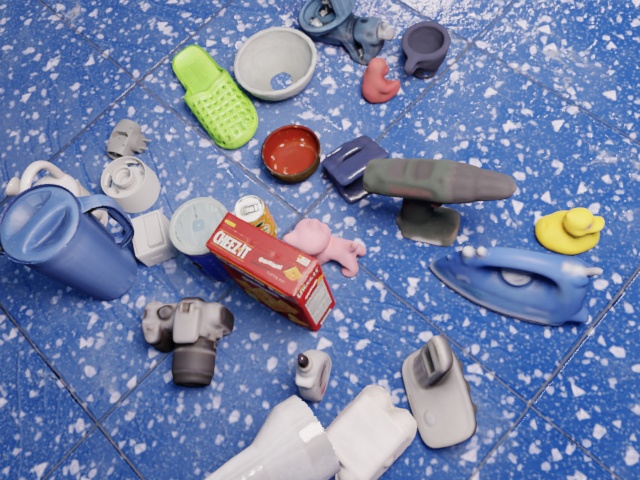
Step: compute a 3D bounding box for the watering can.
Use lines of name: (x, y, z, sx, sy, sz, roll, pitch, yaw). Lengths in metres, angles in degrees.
watering can: (-0.482, -0.071, 1.035, 0.172, 0.194, 0.101, -7, 67, 6)

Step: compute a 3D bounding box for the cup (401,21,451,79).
cup: (0.196, -0.346, 1.103, 0.091, 0.095, 0.118, 27, 74, 18)

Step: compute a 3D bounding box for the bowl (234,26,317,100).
bowl: (-0.084, -0.341, 1.154, 0.167, 0.075, 0.167, -3, 67, 7)

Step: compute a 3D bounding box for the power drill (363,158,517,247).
power drill: (0.186, -0.066, 0.926, 0.229, 0.209, 0.076, 12, 70, 13)

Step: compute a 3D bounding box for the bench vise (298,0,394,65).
bench vise: (0.046, -0.455, 1.102, 0.207, 0.220, 0.121, 9, 69, 12)

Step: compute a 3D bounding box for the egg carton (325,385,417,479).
egg carton: (0.069, 0.302, 0.867, 0.107, 0.069, 0.150, 41, 79, 21)

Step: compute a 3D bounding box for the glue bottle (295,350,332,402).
glue bottle: (-0.015, 0.197, 0.866, 0.037, 0.173, 0.078, 8, 69, 12)

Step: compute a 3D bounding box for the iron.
iron: (0.301, 0.047, 0.899, 0.257, 0.141, 0.119, 11, 70, 13)

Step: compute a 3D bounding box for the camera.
camera: (-0.225, 0.170, 0.948, 0.143, 0.101, 0.137, -3, 67, 8)

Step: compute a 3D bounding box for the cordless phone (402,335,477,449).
cordless phone: (0.174, 0.216, 0.824, 0.094, 0.185, 0.147, -18, 66, 1)

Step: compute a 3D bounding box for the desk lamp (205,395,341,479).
desk lamp: (-0.070, 0.323, 0.800, 0.203, 0.214, 0.117, -35, 67, -6)

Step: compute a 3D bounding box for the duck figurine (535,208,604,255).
duck figurine: (0.413, -0.024, 0.942, 0.104, 0.086, 0.077, 5, 69, 11)

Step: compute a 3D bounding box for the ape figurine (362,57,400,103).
ape figurine: (0.113, -0.314, 1.103, 0.076, 0.092, 0.077, -30, 66, -4)

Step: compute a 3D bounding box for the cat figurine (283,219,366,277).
cat figurine: (0.009, 0.003, 0.973, 0.127, 0.118, 0.067, 14, 70, 14)

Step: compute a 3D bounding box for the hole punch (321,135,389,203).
hole punch: (0.062, -0.138, 1.039, 0.109, 0.091, 0.101, -33, 67, -6)
